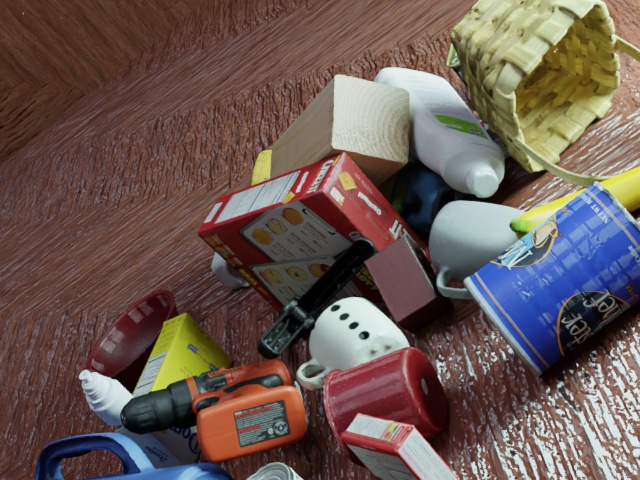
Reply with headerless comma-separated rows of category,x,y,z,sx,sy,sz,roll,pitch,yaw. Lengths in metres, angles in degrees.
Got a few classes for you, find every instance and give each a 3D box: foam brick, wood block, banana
foam brick,0.089,0.045,1.072,0.051,0.053,0.078,-33,65,12
wood block,0.018,-0.100,1.223,0.206,0.090,0.090,142,134,-63
banana,0.255,-0.032,0.972,0.197,0.037,0.070,-21,-1,-10

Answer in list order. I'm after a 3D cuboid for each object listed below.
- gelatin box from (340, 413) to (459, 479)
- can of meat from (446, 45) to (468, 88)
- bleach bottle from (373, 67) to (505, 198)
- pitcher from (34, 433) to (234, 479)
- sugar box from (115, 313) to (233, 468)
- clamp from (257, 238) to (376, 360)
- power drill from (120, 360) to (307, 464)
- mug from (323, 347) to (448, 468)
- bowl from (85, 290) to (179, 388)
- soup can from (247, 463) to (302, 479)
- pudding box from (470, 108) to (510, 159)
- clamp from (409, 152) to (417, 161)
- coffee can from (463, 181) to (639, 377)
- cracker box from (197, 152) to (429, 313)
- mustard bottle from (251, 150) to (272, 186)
gelatin box,0.070,0.183,0.871,0.030,0.089,0.073,-51,26,-23
can of meat,0.209,-0.221,1.340,0.058,0.084,0.102,-25,29,32
bleach bottle,0.133,-0.115,1.176,0.251,0.102,0.068,-113,33,-59
pitcher,-0.191,0.278,1.044,0.243,0.149,0.145,-19,32,34
sugar box,-0.163,0.177,1.223,0.048,0.093,0.176,-27,29,29
clamp,-0.028,0.086,1.138,0.164,0.036,0.210,-44,-2,-28
power drill,-0.102,0.170,1.068,0.184,0.057,0.188,-14,8,-15
mug,0.066,0.145,0.960,0.082,0.093,0.117,-25,-8,23
bowl,-0.240,0.144,1.435,0.162,0.055,0.162,-33,26,18
soup can,-0.019,0.242,0.889,0.069,0.102,0.068,-34,25,18
pudding box,0.198,-0.126,1.252,0.114,0.039,0.090,-29,28,28
clamp,0.097,-0.127,1.408,0.172,0.039,0.120,-17,39,36
coffee can,0.207,0.033,0.899,0.140,0.102,0.103,-38,24,8
cracker box,-0.008,0.001,1.196,0.214,0.164,0.072,-16,36,45
mustard bottle,0.008,-0.069,1.371,0.192,0.058,0.096,0,74,24
